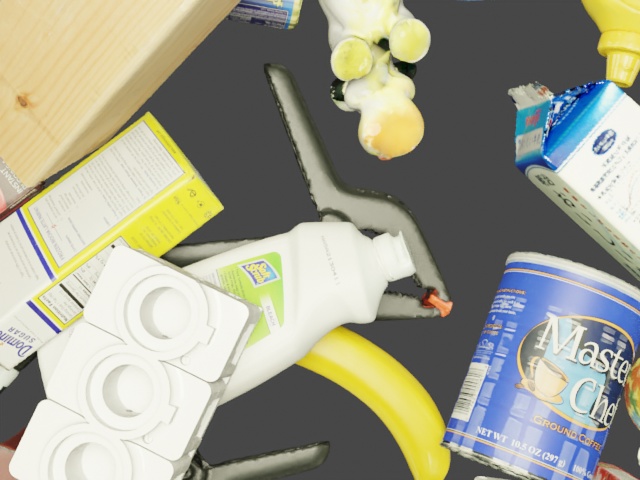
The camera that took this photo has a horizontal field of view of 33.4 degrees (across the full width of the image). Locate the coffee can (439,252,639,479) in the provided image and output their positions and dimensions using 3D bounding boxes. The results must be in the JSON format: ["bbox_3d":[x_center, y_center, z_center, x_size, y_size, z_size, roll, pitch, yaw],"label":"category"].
[{"bbox_3d":[0.153,0.092,0.721,0.103,0.103,0.140,23,81,-4],"label":"coffee can"}]

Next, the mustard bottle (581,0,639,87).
[{"bbox_3d":[0.236,-0.203,0.760,0.096,0.058,0.191,15,89,-1],"label":"mustard bottle"}]

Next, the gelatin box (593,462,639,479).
[{"bbox_3d":[0.200,0.206,0.747,0.030,0.073,0.089,14,89,-4],"label":"gelatin box"}]

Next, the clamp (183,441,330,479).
[{"bbox_3d":[-0.092,0.148,0.742,0.171,0.039,0.120,-35,75,-3],"label":"clamp"}]

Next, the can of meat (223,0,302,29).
[{"bbox_3d":[-0.051,-0.201,0.738,0.084,0.057,0.102,8,89,-6],"label":"can of meat"}]

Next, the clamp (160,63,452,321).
[{"bbox_3d":[-0.005,0.001,0.750,0.210,0.036,0.164,39,89,-3],"label":"clamp"}]

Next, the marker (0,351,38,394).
[{"bbox_3d":[-0.236,0.110,0.739,0.020,0.020,0.121,44,86,-3],"label":"marker"}]

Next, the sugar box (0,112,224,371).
[{"bbox_3d":[-0.159,-0.001,0.710,0.176,0.093,0.048,-39,133,-2],"label":"sugar box"}]

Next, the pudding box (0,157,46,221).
[{"bbox_3d":[-0.258,-0.055,0.729,0.090,0.039,0.113,-38,93,-4],"label":"pudding box"}]

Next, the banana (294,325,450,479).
[{"bbox_3d":[0.029,0.108,0.751,0.069,0.037,0.198,-44,93,-5],"label":"banana"}]

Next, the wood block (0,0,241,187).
[{"bbox_3d":[-0.134,-0.132,0.654,0.091,0.090,0.206,51,131,-3],"label":"wood block"}]

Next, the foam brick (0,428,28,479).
[{"bbox_3d":[-0.191,0.163,0.713,0.053,0.078,0.051,22,87,-2],"label":"foam brick"}]

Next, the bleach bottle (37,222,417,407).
[{"bbox_3d":[-0.056,0.059,0.700,0.251,0.068,0.102,-21,75,8],"label":"bleach bottle"}]
